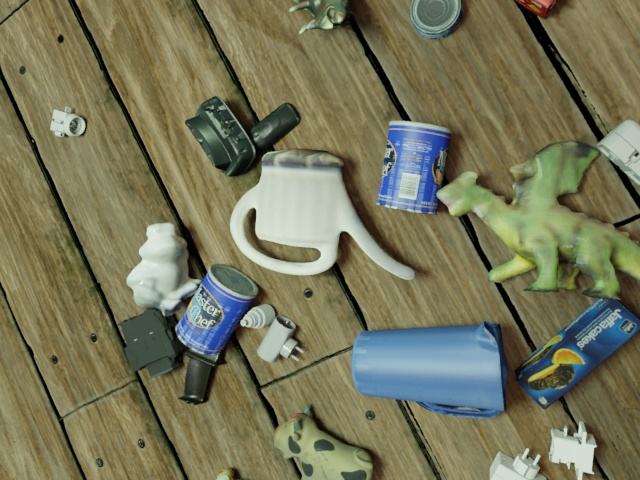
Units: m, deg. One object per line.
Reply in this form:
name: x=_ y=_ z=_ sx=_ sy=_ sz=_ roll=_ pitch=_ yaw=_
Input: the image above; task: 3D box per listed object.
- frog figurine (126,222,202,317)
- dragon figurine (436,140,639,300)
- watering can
frog figurine: x=-0.309 y=0.050 z=0.987 sx=0.122 sy=0.139 sz=0.157 roll=-4 pitch=114 yaw=46
dragon figurine: x=0.387 y=-0.037 z=0.791 sx=0.410 sy=0.122 sz=0.244 roll=2 pitch=85 yaw=9
watering can: x=0.003 y=-0.045 z=0.903 sx=0.348 sy=0.104 sz=0.224 roll=6 pitch=94 yaw=18
